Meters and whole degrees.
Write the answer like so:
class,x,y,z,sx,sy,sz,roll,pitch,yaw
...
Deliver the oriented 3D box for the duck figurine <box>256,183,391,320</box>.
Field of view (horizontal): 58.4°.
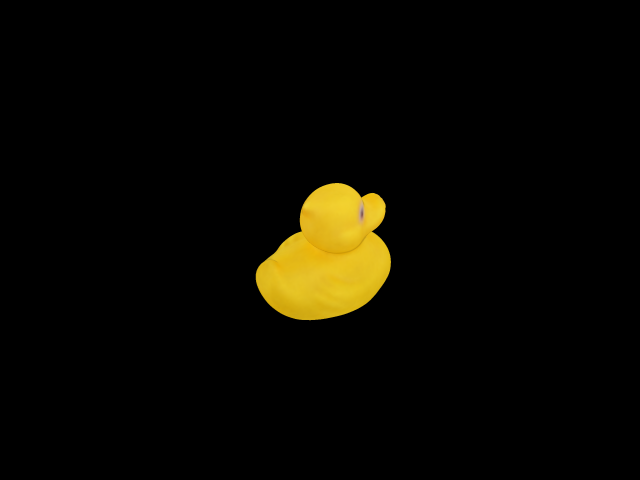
class,x,y,z,sx,sy,sz,roll,pitch,yaw
duck figurine,0.004,0.001,0.400,0.105,0.086,0.077,-22,48,-21
